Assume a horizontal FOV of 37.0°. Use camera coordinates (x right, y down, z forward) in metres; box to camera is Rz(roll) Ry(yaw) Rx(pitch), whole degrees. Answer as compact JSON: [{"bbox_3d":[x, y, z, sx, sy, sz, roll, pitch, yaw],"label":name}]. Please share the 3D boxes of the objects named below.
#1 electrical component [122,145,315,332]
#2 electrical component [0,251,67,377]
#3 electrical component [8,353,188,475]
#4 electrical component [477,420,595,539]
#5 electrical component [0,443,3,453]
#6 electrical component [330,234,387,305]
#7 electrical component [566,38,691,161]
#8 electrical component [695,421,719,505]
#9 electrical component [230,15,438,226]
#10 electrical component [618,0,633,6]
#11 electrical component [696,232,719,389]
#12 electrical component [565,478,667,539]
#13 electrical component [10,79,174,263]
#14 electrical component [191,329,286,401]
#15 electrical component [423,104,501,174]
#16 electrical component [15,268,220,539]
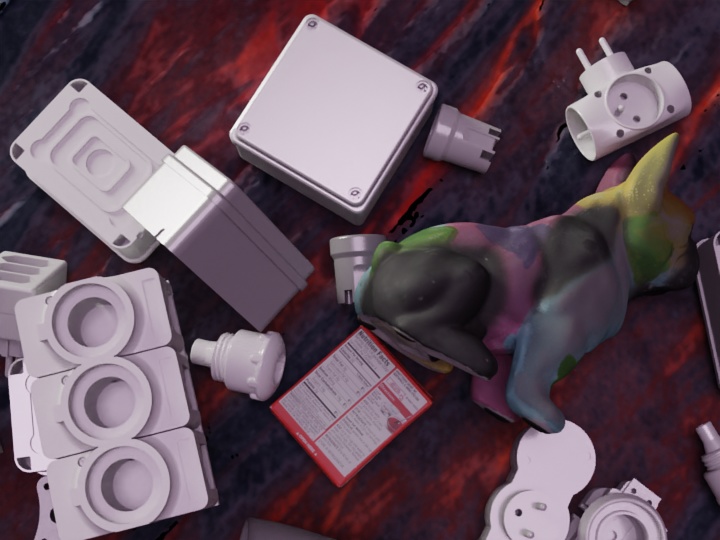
[{"bbox_3d":[-0.091,-0.021,0.711,0.057,0.113,0.078,-48,46,-6],"label":"electrical component"},{"bbox_3d":[-0.236,0.035,0.738,0.047,0.065,0.076,9,108,2],"label":"electrical component"},{"bbox_3d":[-0.172,0.093,0.726,0.113,0.057,0.078,-8,79,-1],"label":"electrical component"},{"bbox_3d":[0.111,0.162,0.703,0.052,0.073,0.138,26,81,5],"label":"electrical component"},{"bbox_3d":[-0.307,0.115,0.713,0.113,0.078,0.057,-22,83,-4],"label":"electrical component"},{"bbox_3d":[0.000,0.000,0.752,0.040,0.040,0.046,-3,86,0],"label":"electrical component"},{"bbox_3d":[0.184,-0.129,0.772,0.077,0.044,0.079,-26,80,-4],"label":"electrical component"},{"bbox_3d":[0.248,0.132,0.728,0.035,0.035,0.061,-27,78,-5],"label":"electrical component"},{"bbox_3d":[-0.018,-0.105,0.762,0.109,0.056,0.108,31,81,6],"label":"electrical component"},{"bbox_3d":[0.184,-0.246,0.790,0.056,0.050,0.089,-41,82,-7],"label":"electrical component"},{"bbox_3d":[0.279,0.027,0.735,0.078,0.057,0.113,-8,79,-1],"label":"electrical component"},{"bbox_3d":[0.169,0.175,0.709,0.058,0.057,0.078,38,82,7],"label":"electrical component"},{"bbox_3d":[-0.176,-0.068,0.756,0.113,0.057,0.078,40,82,7],"label":"electrical component"},{"bbox_3d":[-0.085,0.062,0.739,0.062,0.048,0.048,11,80,12],"label":"electrical component"},{"bbox_3d":[0.073,-0.092,0.769,0.046,0.040,0.040,20,80,-2],"label":"electrical component"},{"bbox_3d":[-0.150,0.083,0.665,0.089,0.061,0.150,-14,79,-2],"label":"electrical component"}]
